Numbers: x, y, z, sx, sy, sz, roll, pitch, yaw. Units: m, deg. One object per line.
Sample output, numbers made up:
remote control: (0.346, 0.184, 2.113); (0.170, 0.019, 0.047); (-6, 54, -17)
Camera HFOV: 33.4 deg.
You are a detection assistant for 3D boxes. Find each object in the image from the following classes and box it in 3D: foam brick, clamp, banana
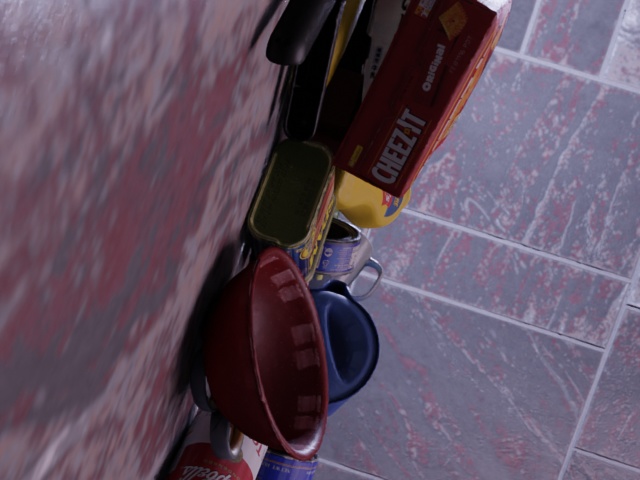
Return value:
foam brick: (0.006, -0.110, 0.909); (0.078, 0.051, 0.053); (89, 18, -74)
clamp: (0.005, -0.181, 0.730); (0.164, 0.036, 0.210); (59, 47, -84)
clamp: (0.032, -0.192, 1.003); (0.171, 0.039, 0.120); (99, 14, -53)
banana: (0.018, -0.188, 0.848); (0.070, 0.037, 0.197); (98, 11, -55)

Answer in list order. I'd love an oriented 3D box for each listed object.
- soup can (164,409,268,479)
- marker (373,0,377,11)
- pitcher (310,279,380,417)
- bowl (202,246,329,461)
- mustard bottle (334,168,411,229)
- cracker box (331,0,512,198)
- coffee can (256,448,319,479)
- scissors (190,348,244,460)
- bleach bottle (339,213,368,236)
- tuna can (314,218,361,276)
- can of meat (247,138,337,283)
soup can: (-0.085, 0.186, 0.849); (0.102, 0.068, 0.069); (-67, 173, -53)
marker: (0.042, -0.226, 1.099); (0.020, 0.020, 0.121); (96, 12, -66)
pitcher: (-0.012, 0.160, 1.280); (0.149, 0.145, 0.243); (-28, 166, -12)
bowl: (-0.045, 0.088, 0.803); (0.162, 0.055, 0.162); (-11, 90, -73)
mustard bottle: (0.043, -0.062, 1.038); (0.191, 0.058, 0.096); (25, 63, -62)
cracker box: (0.094, -0.139, 0.901); (0.164, 0.072, 0.213); (-64, 175, 20)
coffee can: (-0.070, 0.307, 1.258); (0.103, 0.103, 0.140); (20, 87, -85)
scissors: (-0.073, 0.073, 0.848); (0.096, 0.016, 0.201); (62, 24, -52)
bleach bottle: (0.043, -0.048, 1.524); (0.250, 0.068, 0.103); (-66, 174, -68)
tuna can: (-0.006, 0.001, 0.973); (0.086, 0.086, 0.034); (-56, 162, -73)
can of meat: (-0.023, -0.024, 0.879); (0.084, 0.057, 0.102); (90, 18, -67)
